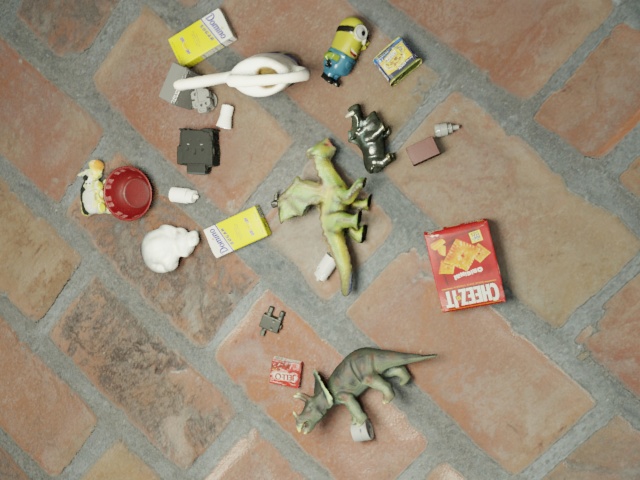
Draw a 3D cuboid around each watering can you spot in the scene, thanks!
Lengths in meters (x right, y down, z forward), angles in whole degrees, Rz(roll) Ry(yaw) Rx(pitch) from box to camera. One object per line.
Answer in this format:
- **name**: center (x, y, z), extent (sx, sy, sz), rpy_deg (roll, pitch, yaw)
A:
- **watering can**: center (-0.187, -0.432, 1.351), extent (0.347, 0.228, 0.102), rpy_deg (1, 114, 12)

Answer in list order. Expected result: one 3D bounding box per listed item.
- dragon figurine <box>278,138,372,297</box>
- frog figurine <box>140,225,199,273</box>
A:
- **dragon figurine**: center (0.004, -0.070, 1.381), extent (0.243, 0.122, 0.409), rpy_deg (12, 92, 13)
- **frog figurine**: center (-0.431, 0.024, 1.488), extent (0.159, 0.121, 0.139), rpy_deg (-8, 73, 25)
